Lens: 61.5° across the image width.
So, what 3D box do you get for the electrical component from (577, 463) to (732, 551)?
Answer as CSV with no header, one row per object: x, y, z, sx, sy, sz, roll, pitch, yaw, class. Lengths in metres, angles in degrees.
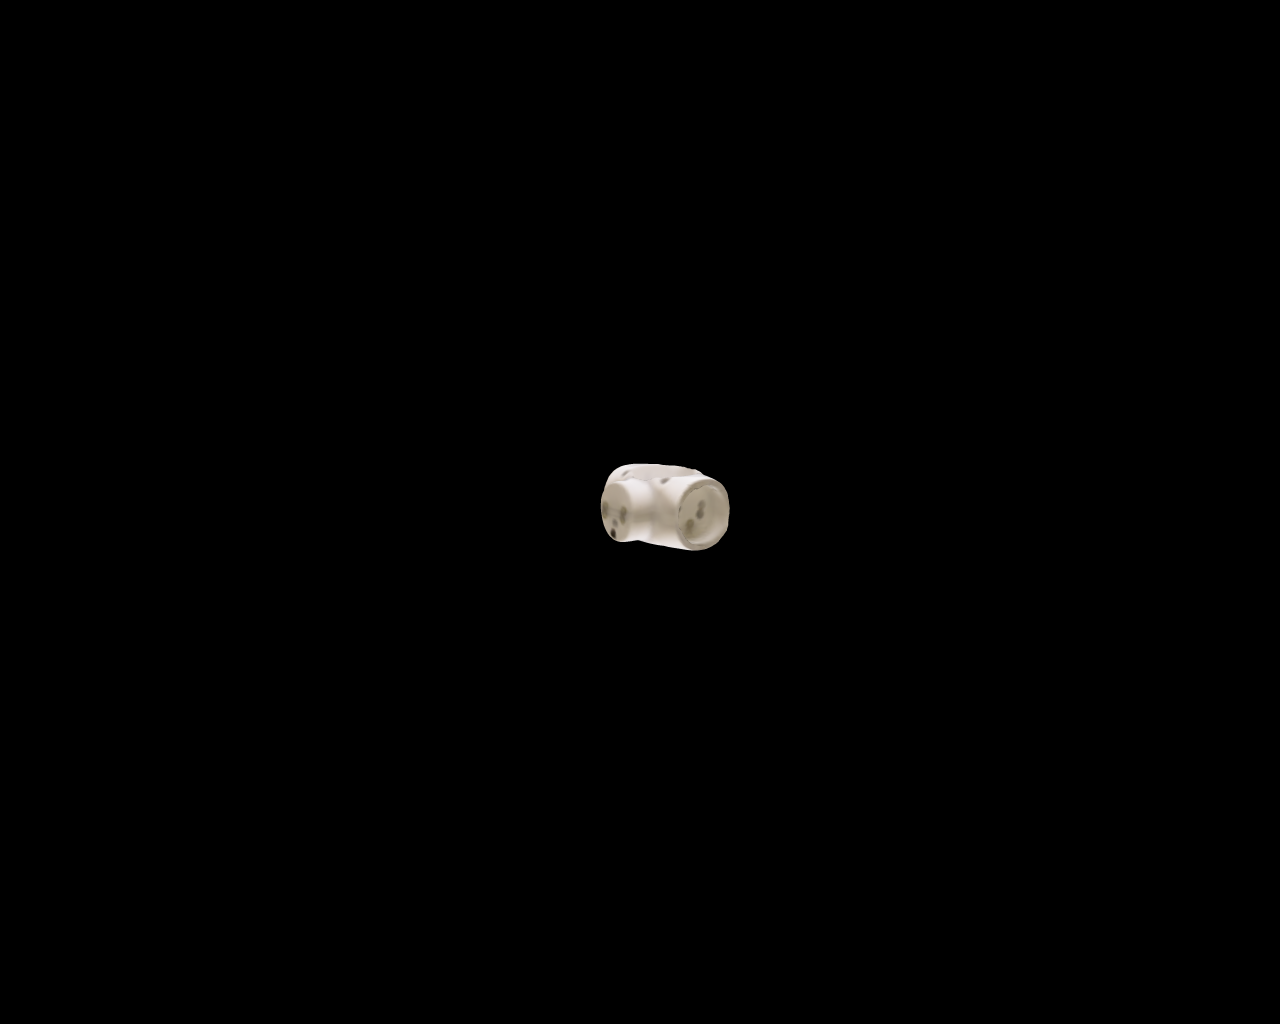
0.001,-0.003,0.650,0.079,0.044,0.077,-8,14,-35,electrical component
